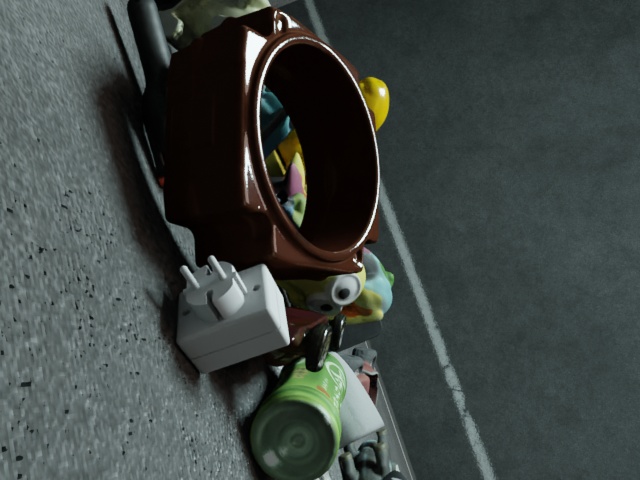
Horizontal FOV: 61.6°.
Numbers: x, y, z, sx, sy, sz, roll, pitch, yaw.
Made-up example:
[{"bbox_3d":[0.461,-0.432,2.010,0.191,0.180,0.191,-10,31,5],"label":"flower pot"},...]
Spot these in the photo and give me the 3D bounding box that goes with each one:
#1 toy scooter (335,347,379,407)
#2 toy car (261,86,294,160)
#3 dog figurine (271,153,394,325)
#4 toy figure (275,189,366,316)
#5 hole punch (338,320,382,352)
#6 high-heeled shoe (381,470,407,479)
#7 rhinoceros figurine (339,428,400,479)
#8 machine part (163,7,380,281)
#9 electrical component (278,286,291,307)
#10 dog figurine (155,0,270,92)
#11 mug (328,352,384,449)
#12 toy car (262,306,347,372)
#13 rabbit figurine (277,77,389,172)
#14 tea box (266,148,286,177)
[{"bbox_3d":[0.041,0.229,0.779,0.183,0.075,0.135,19,79,-67],"label":"toy scooter"},{"bbox_3d":[-0.092,-0.129,0.600,0.103,0.109,0.162,44,2,-11],"label":"toy car"},{"bbox_3d":[-0.001,-0.002,0.702,0.108,0.192,0.219,-80,166,-69],"label":"dog figurine"},{"bbox_3d":[-0.023,0.007,0.584,0.180,0.082,0.089,41,47,-15],"label":"toy figure"},{"bbox_3d":[0.027,0.103,0.857,0.092,0.142,0.115,-123,-164,-68],"label":"hole punch"},{"bbox_3d":[0.060,0.294,0.604,0.249,0.086,0.145,-51,128,-73],"label":"high-heeled shoe"},{"bbox_3d":[0.084,0.348,0.808,0.190,0.073,0.112,55,15,-74],"label":"rhinoceros figurine"},{"bbox_3d":[-0.027,-0.069,0.453,0.201,0.087,0.201,14,72,-56],"label":"machine part"},{"bbox_3d":[-0.045,0.069,0.626,0.078,0.045,0.102,21,49,-86],"label":"electrical component"},{"bbox_3d":[-0.087,-0.219,0.618,0.173,0.121,0.190,34,-4,30],"label":"dog figurine"},{"bbox_3d":[0.017,0.197,0.658,0.109,0.081,0.107,111,-43,-64],"label":"mug"},{"bbox_3d":[-0.028,0.086,0.485,0.202,0.089,0.053,28,77,-82],"label":"toy car"},{"bbox_3d":[0.022,-0.159,0.762,0.162,0.173,0.122,61,4,-42],"label":"rabbit figurine"},{"bbox_3d":[-0.103,-0.149,0.729,0.098,0.068,0.169,-102,172,-63],"label":"tea box"}]
